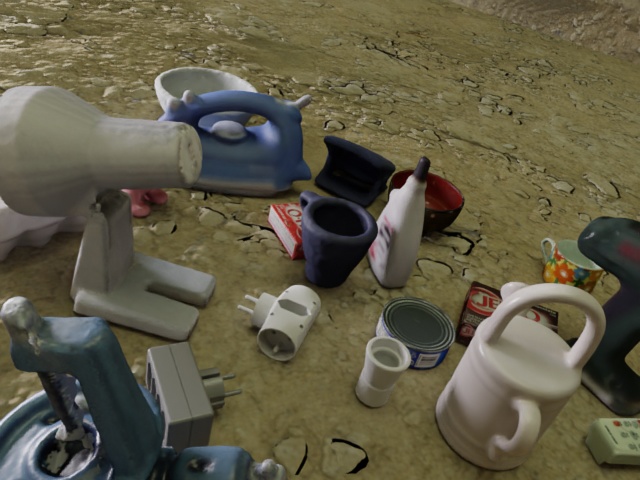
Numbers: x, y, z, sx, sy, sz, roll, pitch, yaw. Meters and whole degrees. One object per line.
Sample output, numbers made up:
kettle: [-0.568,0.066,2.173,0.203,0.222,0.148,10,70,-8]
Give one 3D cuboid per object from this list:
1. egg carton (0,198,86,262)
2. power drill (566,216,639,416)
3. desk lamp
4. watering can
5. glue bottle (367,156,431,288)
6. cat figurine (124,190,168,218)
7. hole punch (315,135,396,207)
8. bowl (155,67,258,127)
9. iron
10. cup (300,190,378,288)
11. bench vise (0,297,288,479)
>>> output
egg carton: [-0.333,-0.039,0.642,0.107,0.069,0.151,33,39,22]
power drill: [0.364,0.088,0.620,0.076,0.208,0.229,-13,44,-34]
desk lamp: [-0.199,-0.032,0.559,0.203,0.213,0.118,16,35,0]
watering can: [0.184,0.110,0.533,0.101,0.194,0.172,4,37,-16]
glue bottle: [0.102,-0.027,0.705,0.037,0.173,0.078,-2,39,-23]
cat figurine: [-0.228,-0.098,0.721,0.127,0.118,0.067,25,36,12]
hole punch: [0.057,-0.121,0.885,0.108,0.091,0.101,28,37,16]
bowl: [-0.184,-0.215,0.933,0.167,0.075,0.167,11,36,-7]
iron: [-0.135,-0.152,0.809,0.259,0.141,0.118,2,38,-19]
cup: [0.006,0.002,0.695,0.092,0.095,0.117,-18,47,-38]
bench vise: [-0.124,0.123,0.374,0.208,0.220,0.121,0,38,-21]
